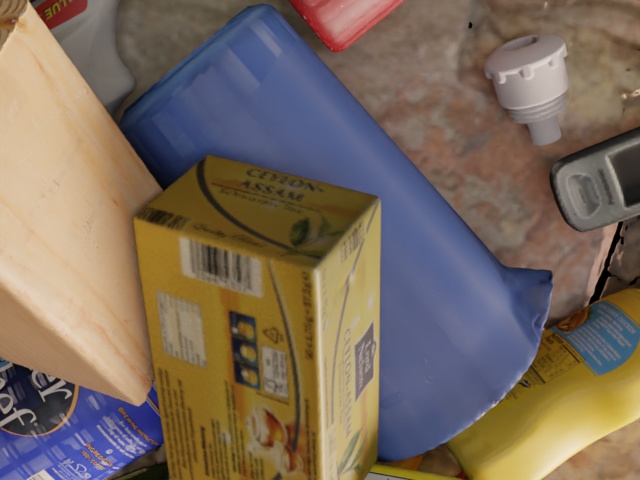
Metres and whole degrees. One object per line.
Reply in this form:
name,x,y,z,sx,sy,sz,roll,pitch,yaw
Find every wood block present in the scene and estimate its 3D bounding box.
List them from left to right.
wood block,-0.135,-0.013,0.473,0.091,0.206,0.090,15,66,23

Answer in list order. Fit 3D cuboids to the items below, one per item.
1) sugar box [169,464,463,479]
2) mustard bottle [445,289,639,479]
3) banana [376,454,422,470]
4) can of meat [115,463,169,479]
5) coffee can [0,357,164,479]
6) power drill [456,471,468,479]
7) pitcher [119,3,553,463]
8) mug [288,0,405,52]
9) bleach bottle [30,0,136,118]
sugar box,0.010,0.154,0.612,0.176,0.093,0.048,9,64,19
mustard bottle,0.162,0.080,0.645,0.191,0.096,0.058,-32,107,1
banana,0.000,0.210,0.689,0.069,0.037,0.198,17,102,-23
can of meat,-0.118,0.195,0.659,0.102,0.057,0.084,-21,103,-2
coffee can,-0.149,0.093,0.606,0.140,0.103,0.103,-31,105,1
power drill,0.130,0.247,0.703,0.184,0.057,0.187,-45,107,1
pitcher,-0.004,0.001,0.595,0.149,0.145,0.243,-45,103,-25
mug,0.006,-0.165,0.573,0.081,0.093,0.117,-39,99,8
bleach bottle,-0.146,-0.163,0.567,0.102,0.068,0.251,-14,107,-5
